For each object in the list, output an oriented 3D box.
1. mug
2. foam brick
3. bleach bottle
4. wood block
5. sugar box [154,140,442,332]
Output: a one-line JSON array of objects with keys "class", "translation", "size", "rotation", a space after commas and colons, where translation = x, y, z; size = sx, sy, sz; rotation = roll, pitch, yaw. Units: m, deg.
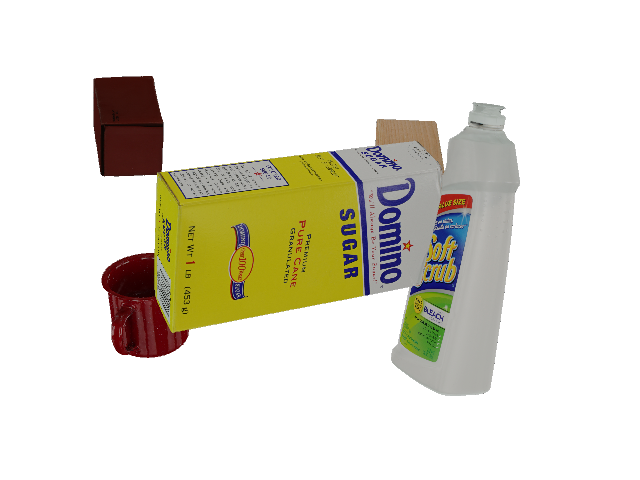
[{"class": "mug", "translation": [-0.187, 0.077, 1.134], "size": [0.093, 0.081, 0.117], "rotation": [9, 32, 15]}, {"class": "foam brick", "translation": [-0.163, -0.097, 0.900], "size": [0.053, 0.051, 0.078], "rotation": [-3, 39, -14]}, {"class": "bleach bottle", "translation": [0.124, 0.004, 0.942], "size": [0.068, 0.251, 0.103], "rotation": [0, 14, -27]}, {"class": "wood block", "translation": [0.122, -0.090, 1.500], "size": [0.091, 0.090, 0.206], "rotation": [3, 29, 0]}, {"class": "sugar box", "translation": [-0.013, -0.004, 0.658], "size": [0.176, 0.093, 0.048], "rotation": [-8, 37, -23]}]
